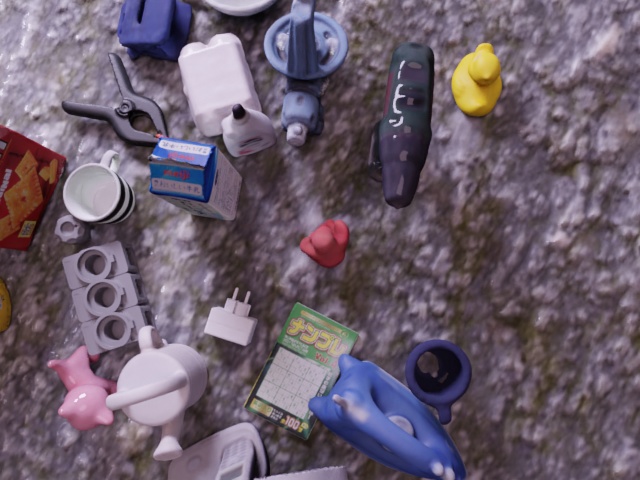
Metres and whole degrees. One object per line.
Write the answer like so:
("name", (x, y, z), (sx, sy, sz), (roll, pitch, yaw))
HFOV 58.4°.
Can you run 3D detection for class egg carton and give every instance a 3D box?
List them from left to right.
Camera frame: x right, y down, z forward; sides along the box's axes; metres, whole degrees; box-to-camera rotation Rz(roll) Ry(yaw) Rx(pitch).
("egg carton", (-0.155, -0.238, 0.880), (0.107, 0.069, 0.150), (-18, 85, -1))

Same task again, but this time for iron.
("iron", (0.112, 0.273, 0.796), (0.258, 0.141, 0.119), (34, 86, 3))

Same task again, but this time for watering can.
("watering can", (-0.218, 0.207, 0.779), (0.101, 0.194, 0.173), (-36, 85, -2))

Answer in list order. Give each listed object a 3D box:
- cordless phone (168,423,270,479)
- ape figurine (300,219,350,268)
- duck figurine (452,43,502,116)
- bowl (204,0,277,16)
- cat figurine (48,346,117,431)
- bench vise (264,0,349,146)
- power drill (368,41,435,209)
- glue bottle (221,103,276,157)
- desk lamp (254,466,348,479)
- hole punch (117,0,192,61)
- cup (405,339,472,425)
("cordless phone", (-0.145, 0.327, 0.772), (0.147, 0.185, 0.094), (-27, 85, -2))
("ape figurine", (0.008, 0.003, 0.846), (0.078, 0.092, 0.076), (-9, 85, 0))
("duck figurine", (0.245, -0.246, 0.870), (0.077, 0.086, 0.105), (3, 85, 1))
("bowl", (-0.121, -0.419, 0.894), (0.167, 0.075, 0.167), (0, 85, 1))
("cat figurine", (-0.341, 0.218, 0.817), (0.067, 0.118, 0.128), (-38, 85, -3))
("bench vise", (-0.012, -0.247, 0.805), (0.121, 0.220, 0.207), (-12, 85, 0))
("power drill", (0.113, -0.143, 0.800), (0.075, 0.208, 0.230), (7, 85, 2))
("glue bottle", (-0.108, -0.163, 0.821), (0.078, 0.173, 0.037), (-23, 85, -1))
("desk lamp", (-0.013, 0.380, 0.752), (0.118, 0.213, 0.203), (-8, 85, 0))
("hole punch", (-0.260, -0.339, 0.879), (0.101, 0.091, 0.109), (9, 85, 2))
("cup", (0.166, 0.199, 0.826), (0.091, 0.095, 0.118), (-9, 85, 0))
